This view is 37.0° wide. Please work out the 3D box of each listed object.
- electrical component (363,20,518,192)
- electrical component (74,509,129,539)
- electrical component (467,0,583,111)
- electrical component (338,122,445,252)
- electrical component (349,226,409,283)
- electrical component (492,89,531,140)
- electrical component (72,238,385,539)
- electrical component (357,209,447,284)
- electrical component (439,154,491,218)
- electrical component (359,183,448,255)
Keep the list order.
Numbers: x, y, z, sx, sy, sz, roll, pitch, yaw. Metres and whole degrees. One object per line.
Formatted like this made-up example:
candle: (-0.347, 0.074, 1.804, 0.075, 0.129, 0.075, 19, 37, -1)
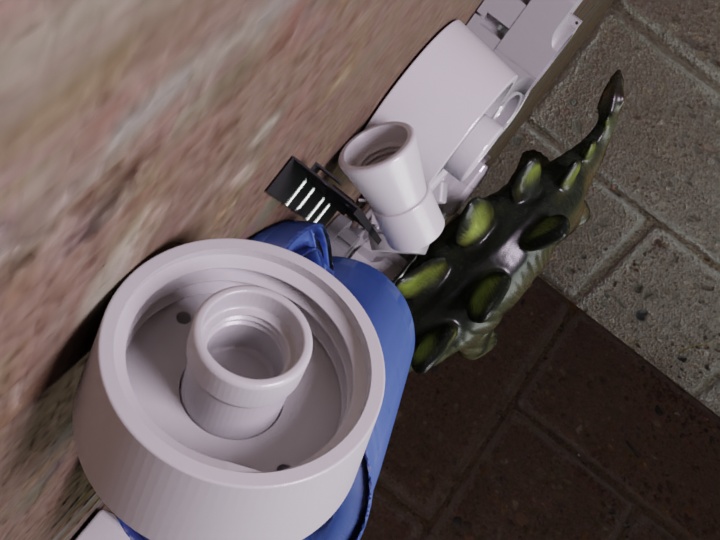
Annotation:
electrical component: (0.049, -0.086, 0.639, 0.108, 0.060, 0.108, -51, 177, -4)
electrical component: (-0.193, 0.229, 0.758, 0.108, 0.056, 0.108, -51, 176, -16)
electrical component: (0.101, -0.151, 0.694, 0.089, 0.056, 0.050, -53, 176, 23)
electrical component: (0.021, -0.043, 0.589, 0.044, 0.065, 0.044, -18, -144, 14)
electrical component: (0.000, 0.000, 0.914, 0.058, 0.057, 0.078, -54, 176, 25)
electrical component: (0.082, -0.130, 0.786, 0.099, 0.064, 0.099, -45, 162, -19)
electrical component: (-0.043, 0.038, 0.377, 0.108, 0.108, 0.060, -49, 170, -39)
electrical component: (0.031, -0.030, 1.019, 0.108, 0.056, 0.108, -47, 175, -45)
electrical component: (0.072, -0.087, 0.913, 0.061, 0.062, 0.096, -52, 176, 9)
electrical component: (0.031, -0.041, 0.820, 0.048, 0.066, 0.055, 9, 85, -86)
